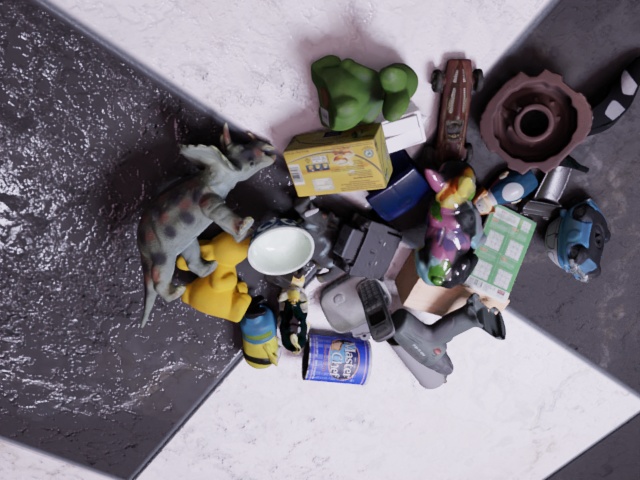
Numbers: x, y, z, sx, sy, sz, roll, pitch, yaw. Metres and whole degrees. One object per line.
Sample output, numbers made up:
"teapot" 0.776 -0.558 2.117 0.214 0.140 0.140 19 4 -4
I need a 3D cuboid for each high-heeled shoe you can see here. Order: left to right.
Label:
"high-heeled shoe" 0.465 -0.235 0.972 0.145 0.086 0.248 28 99 13

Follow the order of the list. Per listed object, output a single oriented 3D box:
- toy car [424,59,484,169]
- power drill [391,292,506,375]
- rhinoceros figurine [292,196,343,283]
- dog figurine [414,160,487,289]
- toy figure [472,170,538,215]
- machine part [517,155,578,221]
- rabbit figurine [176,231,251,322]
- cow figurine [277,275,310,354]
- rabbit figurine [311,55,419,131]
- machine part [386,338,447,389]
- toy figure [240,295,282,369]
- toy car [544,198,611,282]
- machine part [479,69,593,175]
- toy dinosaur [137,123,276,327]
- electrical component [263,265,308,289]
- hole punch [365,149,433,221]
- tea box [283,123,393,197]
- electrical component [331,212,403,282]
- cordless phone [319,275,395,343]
"toy car" 0.238 -0.216 0.957 0.089 0.053 0.201 0 122 -1
"power drill" 0.268 0.193 1.095 0.232 0.086 0.207 36 136 -28
"rhinoceros figurine" -0.002 -0.003 1.051 0.112 0.073 0.190 -28 119 13
"dog figurine" 0.231 -0.035 0.971 0.109 0.191 0.219 17 153 29
"toy figure" 0.339 -0.088 1.041 0.154 0.058 0.064 -28 81 14
"machine part" 0.446 -0.104 1.050 0.084 0.039 0.138 15 120 -7
"rabbit figurine" -0.198 0.053 1.064 0.162 0.122 0.173 22 103 -7
"cow figurine" -0.057 0.152 1.126 0.068 0.098 0.167 -2 116 1
"rabbit figurine" 0.088 -0.252 0.879 0.170 0.159 0.121 -19 112 -11
"machine part" 0.224 0.263 1.228 0.079 0.079 0.243 -31 120 13
"toy figure" -0.133 0.202 1.161 0.089 0.082 0.179 2 130 16
"toy car" 0.508 0.003 1.077 0.109 0.161 0.103 35 157 -32
"machine part" 0.371 -0.204 0.934 0.180 0.056 0.179 4 102 19
"toy dinosaur" -0.242 -0.031 0.944 0.405 0.131 0.192 -41 85 10
"electrical component" -0.076 0.049 1.074 0.102 0.078 0.045 33 127 -10
"hole punch" 0.145 -0.094 1.002 0.142 0.092 0.115 -37 121 13
"tea box" 0.033 -0.139 0.943 0.170 0.068 0.098 -3 126 22
"electrical component" 0.087 0.014 1.034 0.134 0.058 0.114 14 99 -41
"cordless phone" 0.082 0.155 1.089 0.147 0.184 0.088 -30 123 12
